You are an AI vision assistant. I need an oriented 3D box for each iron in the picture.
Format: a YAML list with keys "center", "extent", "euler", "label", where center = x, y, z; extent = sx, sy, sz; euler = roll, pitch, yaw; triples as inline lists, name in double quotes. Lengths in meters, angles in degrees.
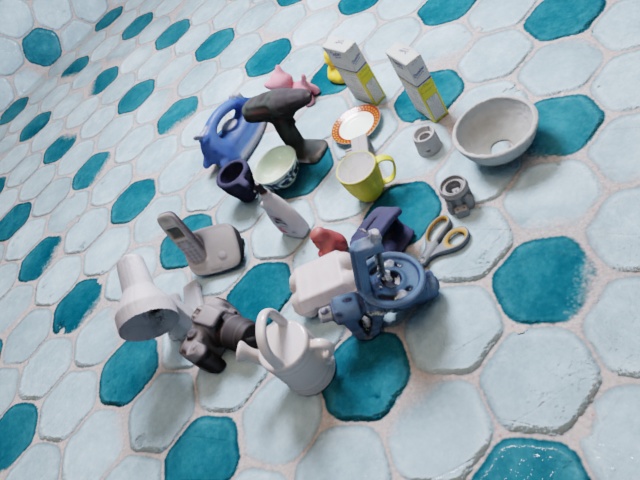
- center: [-0.240, -0.315, 1.551]
  extent: [0.118, 0.142, 0.258]
  euler: [11, 63, 38]
  label: "iron"

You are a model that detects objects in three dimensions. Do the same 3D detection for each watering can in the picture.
- center: [-0.064, 0.193, 0.998]
  extent: [0.172, 0.195, 0.100]
  euler: [-30, 45, 9]
  label: "watering can"

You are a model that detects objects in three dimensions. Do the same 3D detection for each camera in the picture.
- center: [-0.197, 0.192, 1.151]
  extent: [0.136, 0.101, 0.143]
  euler: [10, 62, 38]
  label: "camera"

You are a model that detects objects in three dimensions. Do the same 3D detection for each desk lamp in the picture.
- center: [-0.343, 0.134, 1.209]
  extent: [0.118, 0.214, 0.202]
  euler: [-32, 45, 7]
  label: "desk lamp"

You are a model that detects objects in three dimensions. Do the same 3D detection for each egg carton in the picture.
- center: [0.011, 0.086, 1.124]
  extent: [0.150, 0.070, 0.107]
  euler: [-25, 46, 13]
  label: "egg carton"

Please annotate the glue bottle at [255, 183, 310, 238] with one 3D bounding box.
- center: [-0.093, -0.068, 1.238]
  extent: [0.077, 0.174, 0.037]
  euler: [9, 61, 37]
  label: "glue bottle"

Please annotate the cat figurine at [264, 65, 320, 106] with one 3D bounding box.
- center: [-0.081, -0.423, 1.552]
  extent: [0.127, 0.118, 0.067]
  euler: [2, 57, 34]
  label: "cat figurine"

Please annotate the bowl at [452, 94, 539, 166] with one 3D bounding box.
- center: [0.352, -0.204, 1.133]
  extent: [0.167, 0.075, 0.167]
  euler: [-17, 49, 21]
  label: "bowl"

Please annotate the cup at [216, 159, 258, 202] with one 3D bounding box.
- center: [-0.186, -0.133, 1.405]
  extent: [0.092, 0.095, 0.117]
  euler: [-47, 45, -8]
  label: "cup"

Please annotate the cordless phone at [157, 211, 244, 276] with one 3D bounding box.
- center: [-0.268, -0.006, 1.292]
  extent: [0.147, 0.186, 0.094]
  euler: [-17, 49, 21]
  label: "cordless phone"

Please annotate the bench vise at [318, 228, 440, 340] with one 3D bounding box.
- center: [0.086, 0.082, 0.972]
  extent: [0.207, 0.220, 0.121]
  euler: [-41, 45, -2]
  label: "bench vise"

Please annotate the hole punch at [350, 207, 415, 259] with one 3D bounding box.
- center: [0.112, -0.015, 1.124]
  extent: [0.100, 0.091, 0.109]
  euler: [25, 72, 42]
  label: "hole punch"

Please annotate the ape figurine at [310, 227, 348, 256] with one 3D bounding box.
- center: [0.011, 0.004, 1.173]
  extent: [0.076, 0.092, 0.077]
  euler: [-20, 48, 18]
  label: "ape figurine"

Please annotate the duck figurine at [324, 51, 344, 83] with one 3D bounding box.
- center: [0.044, -0.477, 1.538]
  extent: [0.077, 0.086, 0.104]
  euler: [-37, 45, 1]
  label: "duck figurine"

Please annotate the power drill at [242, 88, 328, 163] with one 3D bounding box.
- center: [-0.070, -0.278, 1.365]
  extent: [0.228, 0.209, 0.076]
  euler: [9, 61, 37]
  label: "power drill"
